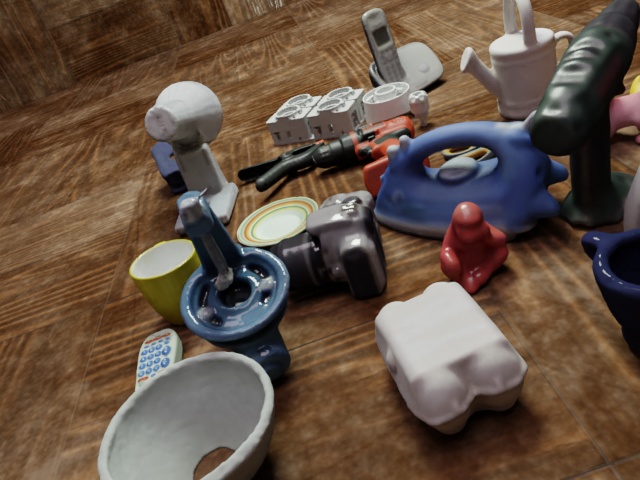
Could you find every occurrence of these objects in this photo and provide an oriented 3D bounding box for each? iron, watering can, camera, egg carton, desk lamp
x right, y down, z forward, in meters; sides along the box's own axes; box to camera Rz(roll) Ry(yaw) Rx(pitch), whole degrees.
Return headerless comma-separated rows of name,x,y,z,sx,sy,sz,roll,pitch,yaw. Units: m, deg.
iron,0.167,-0.086,0.722,0.257,0.142,0.119,-1,36,30
watering can,0.316,-0.299,0.916,0.173,0.194,0.100,-28,32,-11
camera,0.007,0.003,0.721,0.136,0.101,0.143,-14,31,11
egg carton,0.113,0.103,0.529,0.107,0.069,0.150,-24,31,-4
desk lamp,-0.223,-0.154,0.994,0.118,0.214,0.203,-16,31,9

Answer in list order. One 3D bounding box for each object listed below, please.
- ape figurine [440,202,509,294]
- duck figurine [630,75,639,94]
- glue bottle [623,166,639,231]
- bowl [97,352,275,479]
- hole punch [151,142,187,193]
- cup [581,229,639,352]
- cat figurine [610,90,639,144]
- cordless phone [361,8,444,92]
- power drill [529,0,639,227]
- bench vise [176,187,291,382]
ape figurine,0.167,0.001,0.636,0.077,0.092,0.076,-14,32,11
duck figurine,0.488,-0.226,0.803,0.078,0.086,0.104,-32,33,-18
glue bottle,0.334,-0.061,0.551,0.078,0.173,0.037,-13,32,13
bowl,-0.110,0.187,0.527,0.167,0.075,0.167,-15,31,10
hole punch,-0.274,-0.161,1.156,0.109,0.091,0.100,-27,31,-9
cup,0.277,0.046,0.495,0.092,0.095,0.117,-29,32,-14
cat figurine,0.389,-0.189,0.774,0.127,0.118,0.067,-4,35,27
cordless phone,0.160,-0.383,1.150,0.148,0.185,0.093,-33,33,-19
power drill,0.310,-0.133,0.645,0.075,0.209,0.230,10,43,41
bench vise,-0.117,0.032,0.633,0.122,0.220,0.206,-35,33,-22
